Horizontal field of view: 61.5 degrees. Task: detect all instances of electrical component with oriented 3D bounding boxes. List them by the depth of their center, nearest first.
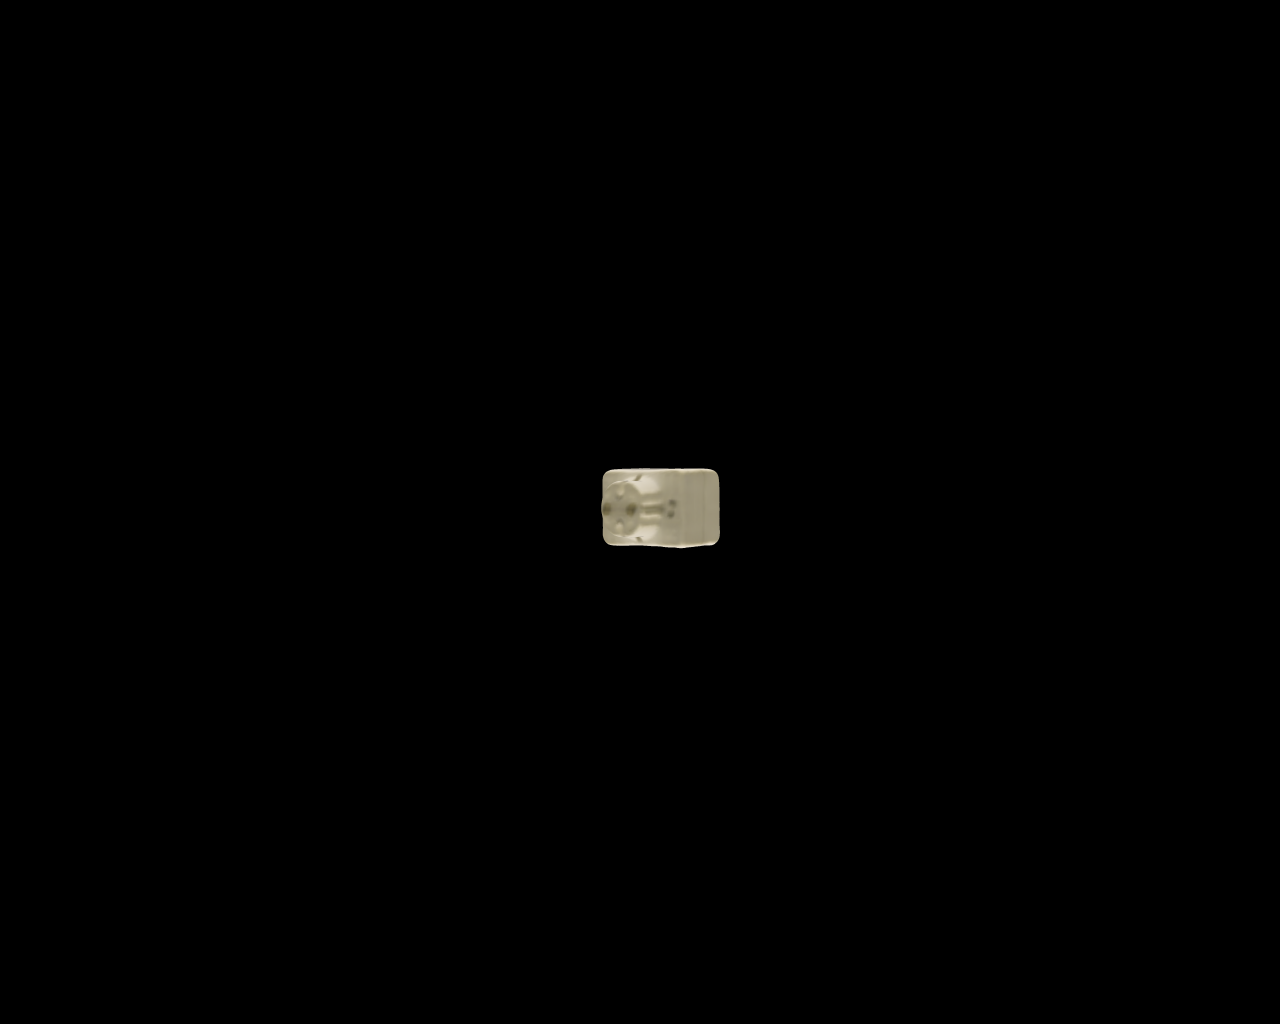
[{"bbox_3d":[0.001,-0.003,0.650,0.066,0.047,0.077,2,3,40],"label":"electrical component"}]
